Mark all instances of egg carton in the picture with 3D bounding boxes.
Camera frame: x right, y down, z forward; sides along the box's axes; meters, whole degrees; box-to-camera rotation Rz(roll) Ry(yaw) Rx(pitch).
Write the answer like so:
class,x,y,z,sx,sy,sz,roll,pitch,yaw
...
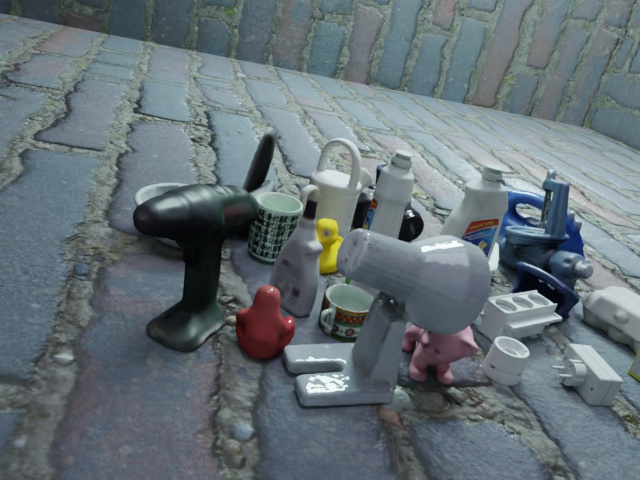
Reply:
class,x,y,z,sx,sy,sz,roll,pitch,yaw
egg carton,0.542,0.140,1.005,0.107,0.069,0.149,-7,31,-38

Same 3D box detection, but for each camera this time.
class,x,y,z,sx,sy,sz,roll,pitch,yaw
camera,0.145,-0.061,1.188,0.143,0.101,0.136,1,27,-27

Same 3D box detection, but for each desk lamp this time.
class,x,y,z,sx,sy,sz,roll,pitch,yaw
desk lamp,0.080,0.088,0.691,0.204,0.213,0.117,3,26,-24

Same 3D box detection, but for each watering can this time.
class,x,y,z,sx,sy,sz,roll,pitch,yaw
watering can,0.030,-0.102,1.099,0.100,0.194,0.173,21,25,15

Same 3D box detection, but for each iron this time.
class,x,y,z,sx,sy,sz,roll,pitch,yaw
iron,0.480,-0.033,1.258,0.257,0.141,0.119,25,27,24

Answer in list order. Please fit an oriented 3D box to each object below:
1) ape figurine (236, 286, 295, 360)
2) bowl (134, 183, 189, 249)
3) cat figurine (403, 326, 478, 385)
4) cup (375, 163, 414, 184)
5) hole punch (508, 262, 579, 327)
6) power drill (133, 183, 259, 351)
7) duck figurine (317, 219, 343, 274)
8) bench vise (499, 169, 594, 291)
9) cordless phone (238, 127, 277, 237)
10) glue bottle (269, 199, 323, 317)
class,x,y,z,sx,sy,sz,roll,pitch,yaw
ape figurine,-0.069,0.100,0.733,0.077,0.092,0.076,18,24,8
bowl,-0.225,-0.031,0.954,0.167,0.075,0.167,12,24,-5
cat figurine,0.161,0.127,0.766,0.067,0.118,0.127,9,25,-10
cup,0.172,-0.124,1.345,0.091,0.095,0.118,24,26,21
hole punch,0.396,0.087,1.015,0.101,0.091,0.108,-10,33,-42
power drill,-0.155,0.025,0.707,0.075,0.208,0.230,20,25,14
duck figurine,0.009,0.004,0.991,0.077,0.086,0.105,30,29,31
bench vise,0.454,-0.012,1.102,0.122,0.220,0.206,-9,33,-41
cordless phone,-0.122,-0.107,1.039,0.094,0.185,0.147,12,24,-4
glue bottle,-0.027,0.021,0.827,0.077,0.173,0.037,31,29,33
